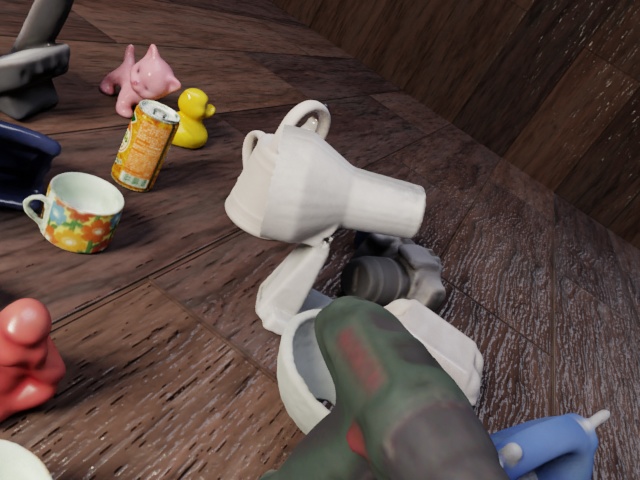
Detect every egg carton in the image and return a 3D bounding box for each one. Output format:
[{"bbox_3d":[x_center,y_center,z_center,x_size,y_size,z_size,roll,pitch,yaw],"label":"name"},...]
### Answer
[{"bbox_3d":[0.129,0.139,0.700,0.150,0.069,0.107,35,25,6],"label":"egg carton"}]

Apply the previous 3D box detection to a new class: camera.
[{"bbox_3d":[0.092,0.041,0.796,0.137,0.100,0.142,7,35,-42],"label":"camera"}]

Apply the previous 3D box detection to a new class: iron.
[{"bbox_3d":[0.174,0.217,0.527,0.259,0.141,0.118,6,36,-44],"label":"iron"}]

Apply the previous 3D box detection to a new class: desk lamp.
[{"bbox_3d":[0.006,0.002,0.634,0.203,0.213,0.118,27,26,-12],"label":"desk lamp"}]

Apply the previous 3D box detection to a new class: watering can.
[{"bbox_3d":[-0.040,-0.099,0.786,0.173,0.194,0.101,35,25,6],"label":"watering can"}]

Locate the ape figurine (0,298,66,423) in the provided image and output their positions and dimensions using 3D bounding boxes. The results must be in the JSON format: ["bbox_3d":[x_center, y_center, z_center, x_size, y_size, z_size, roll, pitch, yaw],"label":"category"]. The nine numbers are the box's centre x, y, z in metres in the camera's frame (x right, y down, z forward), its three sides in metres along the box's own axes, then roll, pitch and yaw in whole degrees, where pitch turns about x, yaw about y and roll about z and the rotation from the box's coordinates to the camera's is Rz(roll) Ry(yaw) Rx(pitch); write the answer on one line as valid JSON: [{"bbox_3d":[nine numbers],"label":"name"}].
[{"bbox_3d":[-0.211,0.078,0.390,0.078,0.092,0.076,20,28,-25],"label":"ape figurine"}]

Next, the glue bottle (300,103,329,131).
[{"bbox_3d":[-0.033,-0.137,0.888,0.078,0.173,0.037,40,26,16],"label":"glue bottle"}]

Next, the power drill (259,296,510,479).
[{"bbox_3d":[0.025,0.156,0.385,0.076,0.208,0.229,18,29,-28],"label":"power drill"}]

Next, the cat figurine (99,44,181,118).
[{"bbox_3d":[-0.273,-0.251,0.883,0.067,0.117,0.127,-2,42,-51],"label":"cat figurine"}]

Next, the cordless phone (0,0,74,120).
[{"bbox_3d":[-0.362,-0.257,0.710,0.094,0.185,0.147,26,26,-13],"label":"cordless phone"}]

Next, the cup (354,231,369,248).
[{"bbox_3d":[0.091,-0.015,0.903,0.091,0.095,0.118,40,26,16],"label":"cup"}]

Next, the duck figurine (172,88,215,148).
[{"bbox_3d":[-0.210,-0.197,0.895,0.105,0.086,0.077,0,40,-49],"label":"duck figurine"}]

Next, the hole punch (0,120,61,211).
[{"bbox_3d":[-0.325,-0.096,0.573,0.109,0.091,0.101,13,31,-36],"label":"hole punch"}]

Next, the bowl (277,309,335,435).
[{"bbox_3d":[0.023,0.149,0.553,0.168,0.074,0.167,26,26,-13],"label":"bowl"}]
